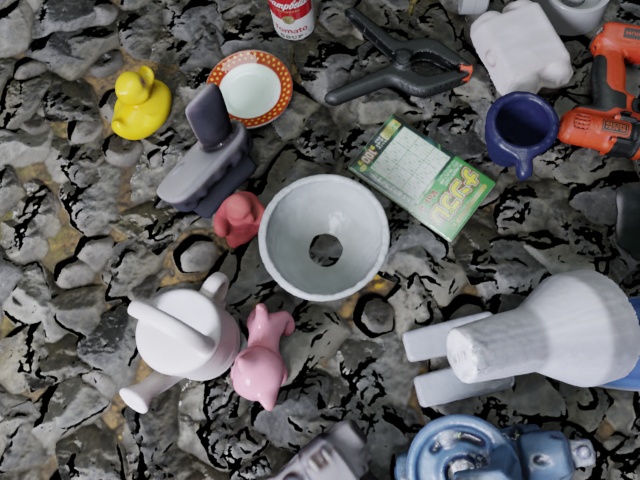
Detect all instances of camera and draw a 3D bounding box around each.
[{"bbox_3d":[0.018,0.296,0.649,0.143,0.101,0.136,-38,75,-8],"label":"camera"}]

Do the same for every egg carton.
[{"bbox_3d":[0.283,-0.267,0.815,0.107,0.069,0.150,-22,74,-3],"label":"egg carton"}]

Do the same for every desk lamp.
[{"bbox_3d":[0.208,0.119,0.631,0.203,0.213,0.118,-14,73,-1],"label":"desk lamp"}]

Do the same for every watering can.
[{"bbox_3d":[-0.162,0.115,0.664,0.101,0.194,0.173,7,74,6],"label":"watering can"}]

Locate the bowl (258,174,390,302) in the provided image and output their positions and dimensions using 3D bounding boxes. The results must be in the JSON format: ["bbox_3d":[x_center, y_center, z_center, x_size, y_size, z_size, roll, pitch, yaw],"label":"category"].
[{"bbox_3d":[0.007,0.003,0.749,0.167,0.075,0.167,-1,74,3],"label":"bowl"}]

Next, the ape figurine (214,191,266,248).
[{"bbox_3d":[-0.104,-0.035,0.757,0.077,0.092,0.076,9,74,6],"label":"ape figurine"}]

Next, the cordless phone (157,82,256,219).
[{"bbox_3d":[-0.160,-0.117,0.736,0.094,0.185,0.148,34,79,12],"label":"cordless phone"}]

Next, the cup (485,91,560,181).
[{"bbox_3d":[0.260,-0.124,0.761,0.091,0.095,0.118,-1,74,3],"label":"cup"}]

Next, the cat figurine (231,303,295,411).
[{"bbox_3d":[-0.072,0.139,0.691,0.067,0.118,0.128,2,74,4],"label":"cat figurine"}]

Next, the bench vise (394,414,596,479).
[{"bbox_3d":[0.183,0.228,0.598,0.207,0.220,0.121,-27,74,-4],"label":"bench vise"}]

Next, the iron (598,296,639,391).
[{"bbox_3d":[0.383,0.116,0.660,0.258,0.141,0.118,-7,73,1],"label":"iron"}]

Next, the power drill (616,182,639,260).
[{"bbox_3d":[0.430,-0.061,0.674,0.075,0.208,0.230,6,74,6],"label":"power drill"}]

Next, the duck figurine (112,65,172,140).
[{"bbox_3d":[-0.265,-0.201,0.819,0.077,0.086,0.105,30,78,11],"label":"duck figurine"}]
